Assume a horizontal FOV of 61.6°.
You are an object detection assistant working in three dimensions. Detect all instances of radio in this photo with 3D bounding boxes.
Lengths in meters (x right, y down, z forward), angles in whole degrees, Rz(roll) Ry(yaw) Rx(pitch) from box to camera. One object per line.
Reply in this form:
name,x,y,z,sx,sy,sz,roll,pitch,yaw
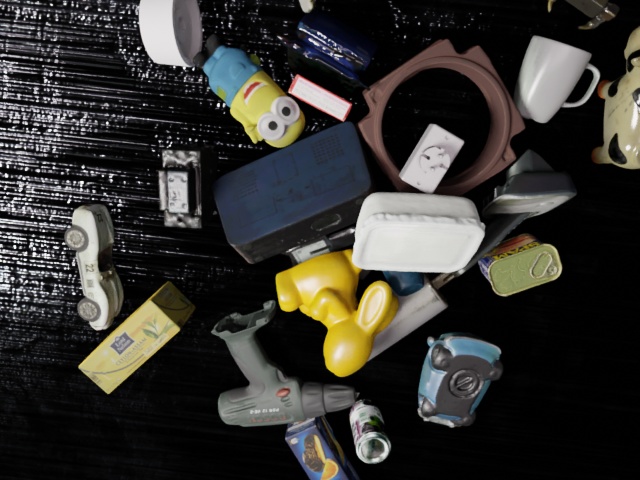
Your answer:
radio,-0.033,-0.065,0.778,0.230,0.073,0.131,-23,60,9

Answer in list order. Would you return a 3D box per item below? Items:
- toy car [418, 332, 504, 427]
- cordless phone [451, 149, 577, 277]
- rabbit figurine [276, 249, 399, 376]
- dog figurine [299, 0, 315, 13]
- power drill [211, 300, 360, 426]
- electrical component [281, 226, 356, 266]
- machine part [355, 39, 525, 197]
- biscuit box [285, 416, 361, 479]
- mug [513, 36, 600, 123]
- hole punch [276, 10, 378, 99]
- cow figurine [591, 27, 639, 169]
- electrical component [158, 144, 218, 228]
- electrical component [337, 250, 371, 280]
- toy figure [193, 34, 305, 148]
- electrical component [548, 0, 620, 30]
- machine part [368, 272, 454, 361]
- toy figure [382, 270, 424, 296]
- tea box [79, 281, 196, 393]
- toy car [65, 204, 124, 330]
toy car,0.210,0.208,0.849,0.109,0.103,0.161,13,109,-6
cordless phone,0.255,-0.024,0.758,0.089,0.146,0.184,44,85,8
rabbit figurine,0.035,0.109,0.793,0.162,0.121,0.173,-19,64,8
dog figurine,0.024,-0.409,0.730,0.190,0.121,0.172,-30,69,-22
power drill,-0.072,0.206,0.881,0.232,0.086,0.207,-17,110,9
electrical component,-0.002,-0.002,0.821,0.119,0.048,0.074,-24,138,10
machine part,0.169,-0.164,0.772,0.201,0.087,0.201,-32,100,8
biscuit box,0.017,0.392,0.925,0.063,0.059,0.202,-28,101,9
mug,0.328,-0.219,0.759,0.109,0.081,0.107,17,115,-9
hole punch,0.020,-0.264,0.743,0.142,0.116,0.092,31,95,-5
cow figurine,0.438,-0.193,0.731,0.086,0.127,0.194,-1,106,0
electrical component,-0.190,-0.079,0.784,0.058,0.134,0.114,1,106,3
electrical component,0.068,0.031,0.855,0.094,0.021,0.063,36,103,-7
toy figure,-0.096,-0.212,0.776,0.180,0.089,0.082,43,116,2
electrical component,0.365,-0.340,0.743,0.102,0.045,0.078,26,75,-6
machine part,0.112,0.121,0.847,0.243,0.079,0.079,-38,99,10
toy figure,0.109,0.007,0.810,0.058,0.064,0.154,-30,63,23
tea box,-0.290,0.154,0.863,0.169,0.098,0.068,-43,99,10
toy car,-0.352,0.044,0.851,0.056,0.073,0.201,-4,103,4
